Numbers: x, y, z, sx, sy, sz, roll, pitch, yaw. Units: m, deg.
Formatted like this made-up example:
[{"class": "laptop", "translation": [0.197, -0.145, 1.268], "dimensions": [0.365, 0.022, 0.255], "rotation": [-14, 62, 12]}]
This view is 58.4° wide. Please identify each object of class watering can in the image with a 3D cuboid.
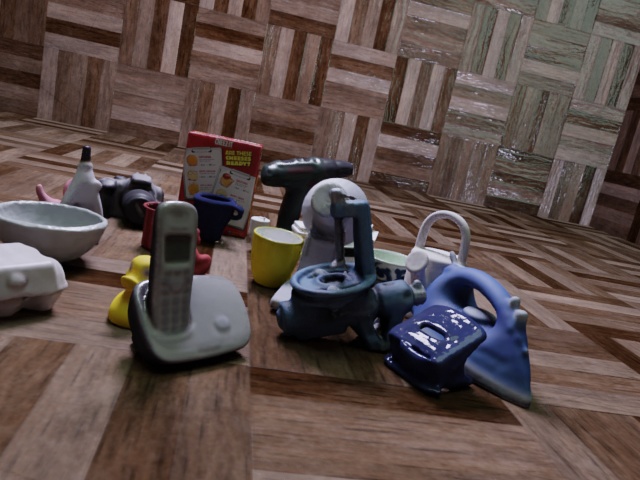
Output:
[{"class": "watering can", "translation": [0.203, 0.045, 1.000], "dimensions": [0.100, 0.194, 0.173], "rotation": [15, 13, 12]}]

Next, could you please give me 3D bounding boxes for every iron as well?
[{"class": "iron", "translation": [0.239, 0.116, 0.843], "dimensions": [0.119, 0.141, 0.257], "rotation": [7, 14, -24]}]

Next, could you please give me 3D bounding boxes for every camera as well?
[{"class": "camera", "translation": [-0.404, -0.089, 1.225], "dimensions": [0.143, 0.101, 0.136], "rotation": [7, 13, -22]}]

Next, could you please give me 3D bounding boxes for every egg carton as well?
[{"class": "egg carton", "translation": [-0.394, 0.050, 0.694], "dimensions": [0.107, 0.069, 0.151], "rotation": [20, 15, 32]}]

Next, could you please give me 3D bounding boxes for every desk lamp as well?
[{"class": "desk lamp", "translation": [0.009, 0.003, 0.953], "dimensions": [0.118, 0.213, 0.203], "rotation": [14, 13, 6]}]

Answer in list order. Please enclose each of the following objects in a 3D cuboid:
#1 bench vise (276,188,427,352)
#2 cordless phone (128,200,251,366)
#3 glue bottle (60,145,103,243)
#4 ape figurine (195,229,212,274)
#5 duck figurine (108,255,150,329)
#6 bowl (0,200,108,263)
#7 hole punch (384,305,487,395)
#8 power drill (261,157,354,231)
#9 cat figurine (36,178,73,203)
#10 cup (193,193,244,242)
[{"class": "bench vise", "translation": [0.052, 0.040, 0.818], "dimensions": [0.208, 0.220, 0.121], "rotation": [4, 15, -34]}, {"class": "cordless phone", "translation": [-0.145, 0.047, 0.677], "dimensions": [0.093, 0.185, 0.148], "rotation": [22, 16, 38]}, {"class": "glue bottle", "translation": [-0.417, -0.080, 1.006], "dimensions": [0.078, 0.173, 0.037], "rotation": [3, 15, -36]}, {"class": "ape figurine", "translation": [-0.220, 0.018, 0.951], "dimensions": [0.077, 0.092, 0.076], "rotation": [20, 15, 32]}, {"class": "duck figurine", "translation": [-0.231, 0.062, 0.760], "dimensions": [0.077, 0.086, 0.105], "rotation": [15, 13, 15]}, {"class": "bowl", "translation": [-0.426, -0.007, 0.900], "dimensions": [0.167, 0.075, 0.167], "rotation": [12, 12, -2]}, {"class": "hole punch", "translation": [0.153, 0.141, 0.765], "dimensions": [0.101, 0.091, 0.108], "rotation": [3, 16, -36]}, {"class": "power drill", "translation": [-0.040, -0.104, 1.393], "dimensions": [0.230, 0.208, 0.075], "rotation": [6, 14, -26]}, {"class": "cat figurine", "translation": [-0.469, -0.076, 1.068], "dimensions": [0.067, 0.118, 0.128], "rotation": [23, 16, 41]}, {"class": "cup", "translation": [-0.216, -0.042, 1.212], "dimensions": [0.117, 0.095, 0.092], "rotation": [17, 13, 21]}]
